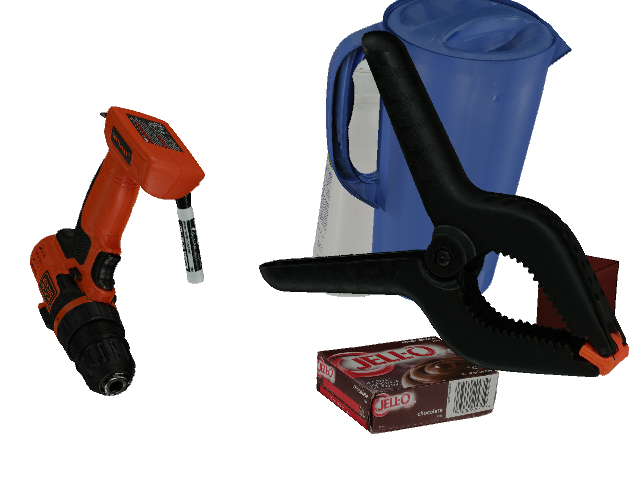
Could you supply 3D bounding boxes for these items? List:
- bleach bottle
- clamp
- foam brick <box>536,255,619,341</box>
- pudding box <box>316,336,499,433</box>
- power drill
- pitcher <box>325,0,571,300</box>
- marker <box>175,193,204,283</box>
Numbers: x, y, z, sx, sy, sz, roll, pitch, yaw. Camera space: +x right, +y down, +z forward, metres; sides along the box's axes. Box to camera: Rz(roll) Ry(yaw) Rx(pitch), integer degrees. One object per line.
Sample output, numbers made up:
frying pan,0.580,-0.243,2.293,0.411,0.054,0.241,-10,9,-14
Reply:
bleach bottle,0.035,-0.074,1.101,0.068,0.251,0.102,0,27,-9
clamp,0.071,-0.005,0.564,0.210,0.165,0.036,29,25,24
foam brick,0.224,0.055,0.932,0.053,0.078,0.051,11,19,40
pudding box,0.065,0.109,0.821,0.113,0.039,0.090,-2,16,-27
power drill,-0.162,0.004,0.840,0.057,0.188,0.185,14,25,-40
pitcher,0.095,-0.070,0.869,0.149,0.243,0.144,23,38,25
marker,-0.146,-0.009,1.181,0.020,0.121,0.020,-5,27,2
